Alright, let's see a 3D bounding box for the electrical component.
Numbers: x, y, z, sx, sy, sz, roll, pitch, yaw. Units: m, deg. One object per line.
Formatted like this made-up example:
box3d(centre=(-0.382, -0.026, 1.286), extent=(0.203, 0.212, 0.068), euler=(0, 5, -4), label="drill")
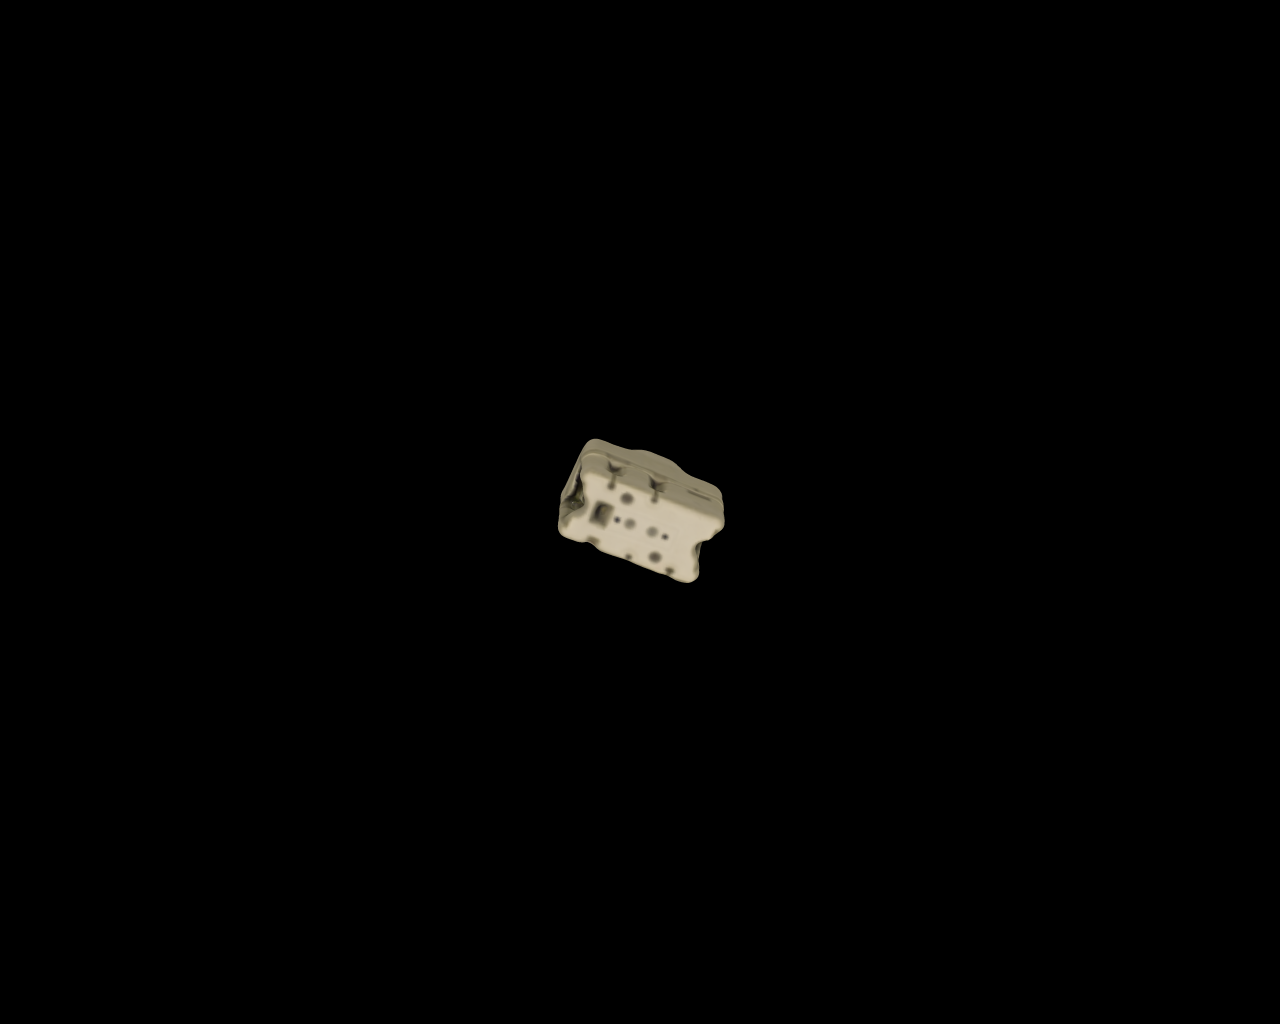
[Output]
box3d(centre=(0.001, -0.003, 0.650), extent=(0.089, 0.050, 0.056), euler=(21, 25, -10), label="electrical component")
